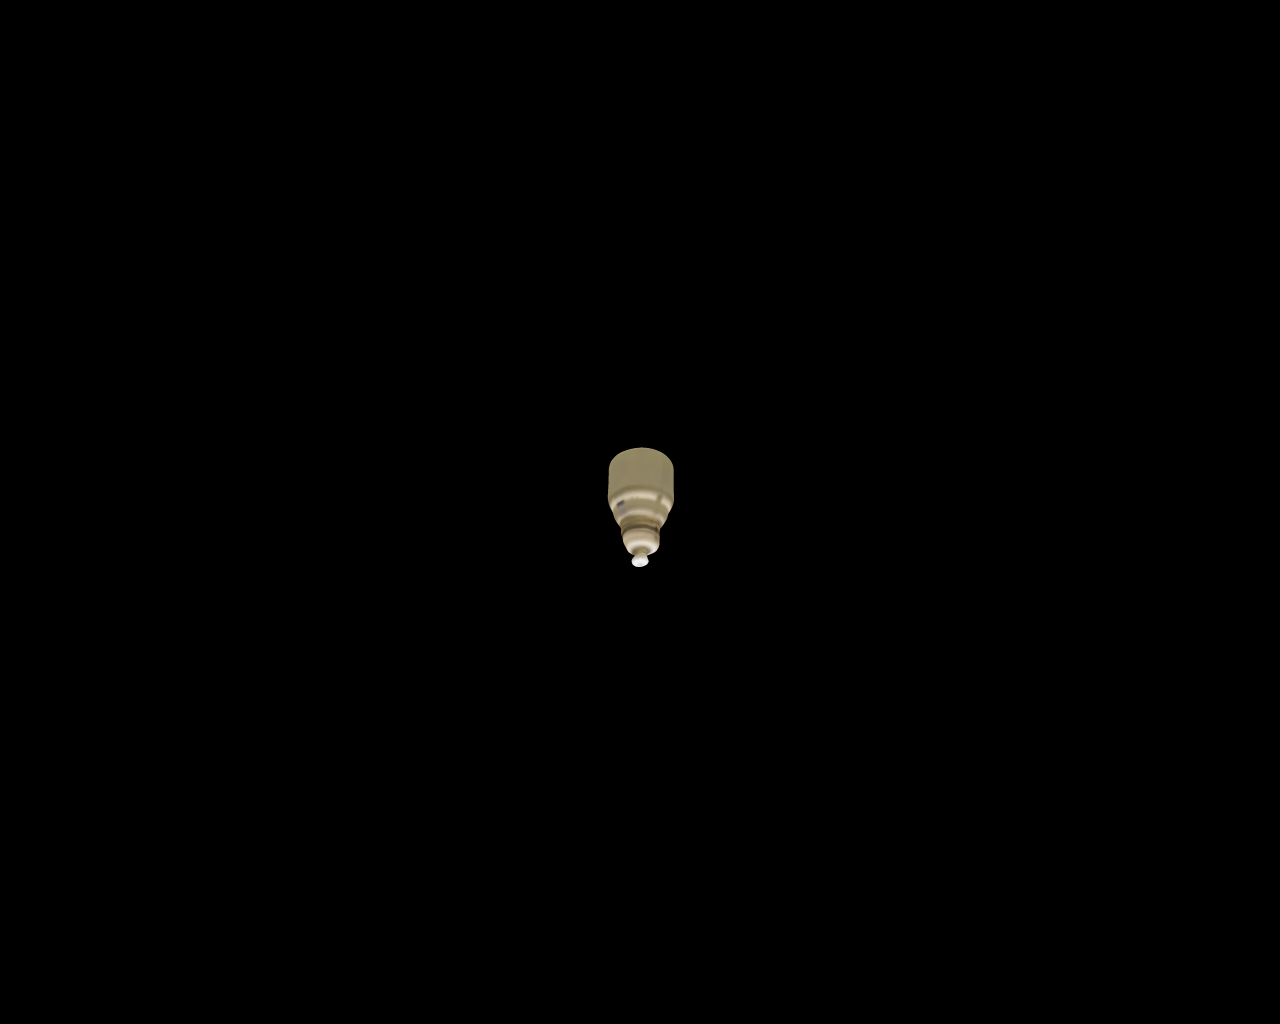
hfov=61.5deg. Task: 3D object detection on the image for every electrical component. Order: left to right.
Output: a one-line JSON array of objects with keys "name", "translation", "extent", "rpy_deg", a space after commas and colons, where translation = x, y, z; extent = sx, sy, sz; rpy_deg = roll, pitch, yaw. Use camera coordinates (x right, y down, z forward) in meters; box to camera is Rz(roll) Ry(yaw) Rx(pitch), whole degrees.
[{"name": "electrical component", "translation": [0.001, -0.003, 0.650], "extent": [0.040, 0.078, 0.040], "rpy_deg": [0, -30, 0]}]
